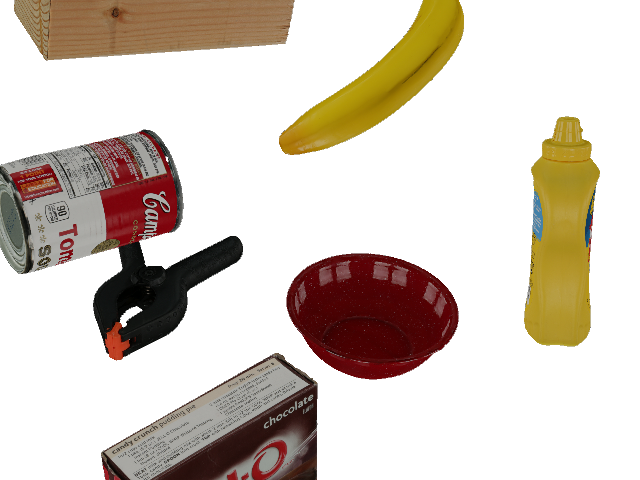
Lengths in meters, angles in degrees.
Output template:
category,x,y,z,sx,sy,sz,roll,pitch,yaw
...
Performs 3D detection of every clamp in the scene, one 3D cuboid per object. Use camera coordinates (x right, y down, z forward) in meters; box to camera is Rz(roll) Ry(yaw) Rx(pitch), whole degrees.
category,x,y,z,sx,sy,sz,roll,pitch,yaw
clamp,-0.155,0.035,0.935,0.120,0.039,0.171,10,35,22

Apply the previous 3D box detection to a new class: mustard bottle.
category,x,y,z,sx,sy,sz,roll,pitch,yaw
mustard bottle,0.210,-0.012,0.927,0.058,0.192,0.096,3,18,12

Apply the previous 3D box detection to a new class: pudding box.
category,x,y,z,sx,sy,sz,roll,pitch,yaw
pudding box,-0.053,0.122,0.549,0.113,0.090,0.039,-29,46,-33

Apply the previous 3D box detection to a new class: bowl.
category,x,y,z,sx,sy,sz,roll,pitch,yaw
bowl,0.047,0.080,1.009,0.162,0.055,0.162,4,36,-3

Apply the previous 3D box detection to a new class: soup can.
category,x,y,z,sx,sy,sz,roll,pitch,yaw
soup can,-0.145,-0.025,0.657,0.102,0.068,0.069,-18,9,-30

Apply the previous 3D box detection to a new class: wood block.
category,x,y,z,sx,sy,sz,roll,pitch,yaw
wood block,-0.129,-0.209,0.854,0.205,0.091,0.090,-10,42,-29

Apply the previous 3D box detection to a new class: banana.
category,x,y,z,sx,sy,sz,roll,pitch,yaw
banana,0.051,-0.126,0.792,0.070,0.037,0.197,13,55,49
